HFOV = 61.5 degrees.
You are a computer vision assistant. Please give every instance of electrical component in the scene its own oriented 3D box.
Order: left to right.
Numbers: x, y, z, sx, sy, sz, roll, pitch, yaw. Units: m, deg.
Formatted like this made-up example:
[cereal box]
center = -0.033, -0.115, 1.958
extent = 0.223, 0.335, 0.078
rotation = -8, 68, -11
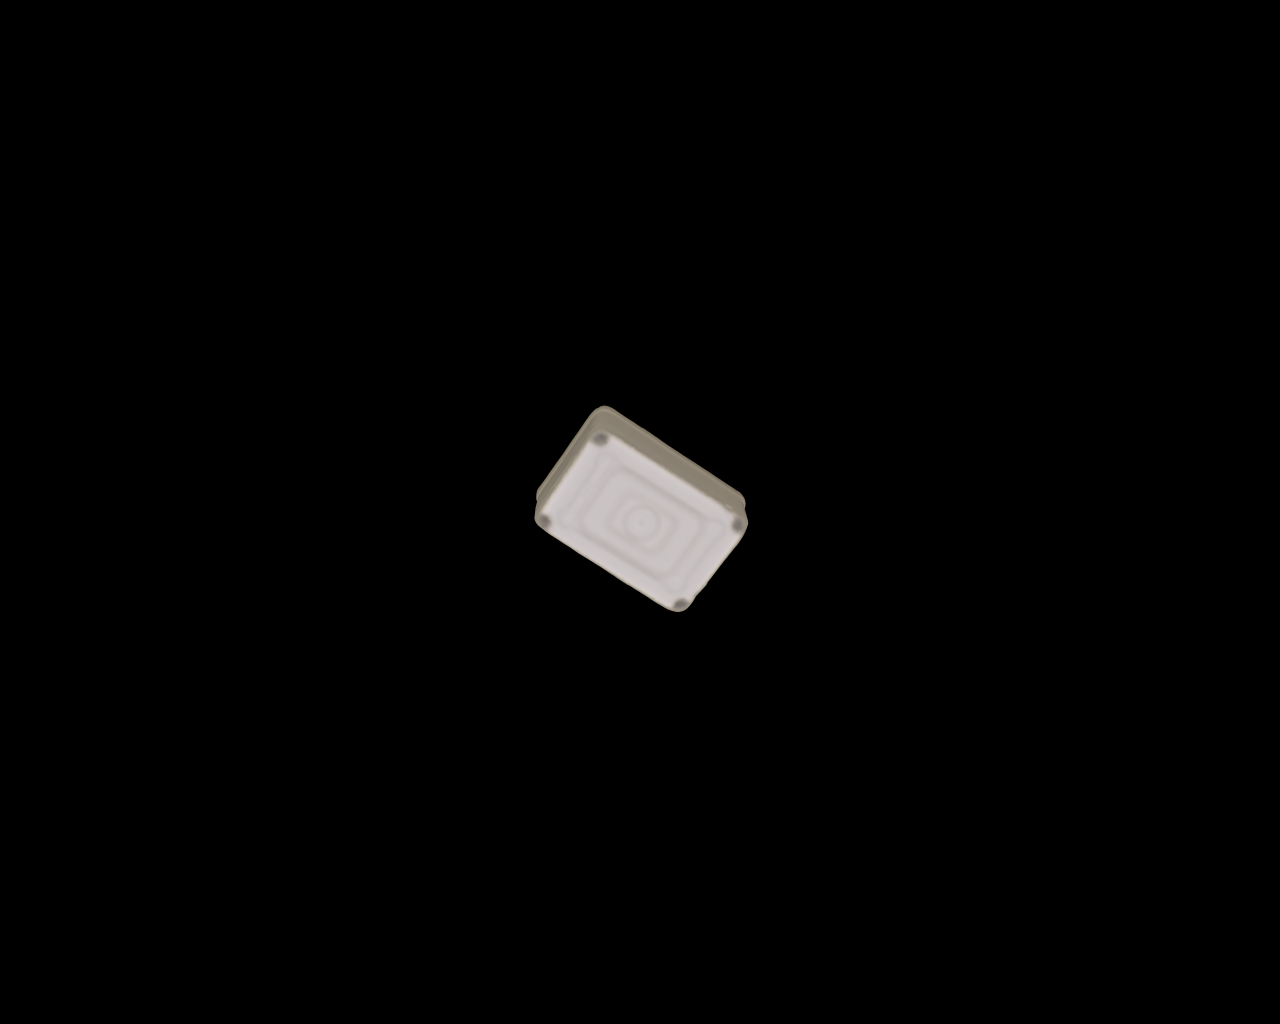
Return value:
[electrical component]
center = 0.001, -0.003, 0.650
extent = 0.113, 0.078, 0.057
rotation = 33, 16, -11
